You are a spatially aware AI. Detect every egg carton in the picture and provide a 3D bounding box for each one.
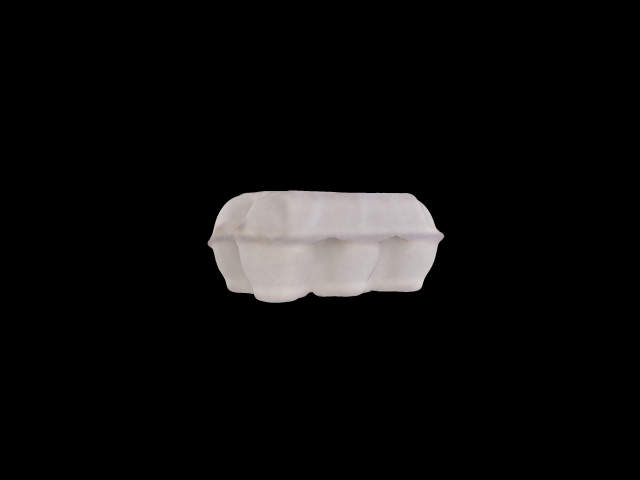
[{"bbox_3d":[0.004,0.001,0.400,0.151,0.069,0.107,-2,3,-30],"label":"egg carton"}]
